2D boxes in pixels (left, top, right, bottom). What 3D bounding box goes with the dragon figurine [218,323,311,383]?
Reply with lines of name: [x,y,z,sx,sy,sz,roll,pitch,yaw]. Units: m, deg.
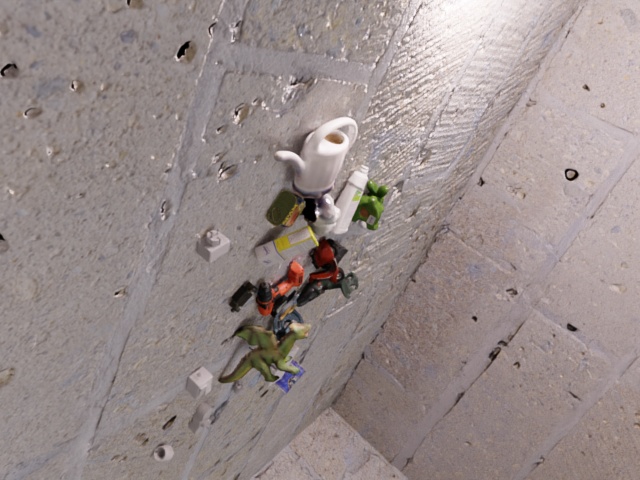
dragon figurine: [-0.214,0.381,1.798,0.409,0.238,0.125,-18,28,9]

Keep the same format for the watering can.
watering can: [-0.021,-0.202,1.337,0.105,0.219,0.353,37,44,19]

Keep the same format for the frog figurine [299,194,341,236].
frog figurine: [0.005,-0.078,1.541,0.137,0.124,0.158,3,-16,37]
